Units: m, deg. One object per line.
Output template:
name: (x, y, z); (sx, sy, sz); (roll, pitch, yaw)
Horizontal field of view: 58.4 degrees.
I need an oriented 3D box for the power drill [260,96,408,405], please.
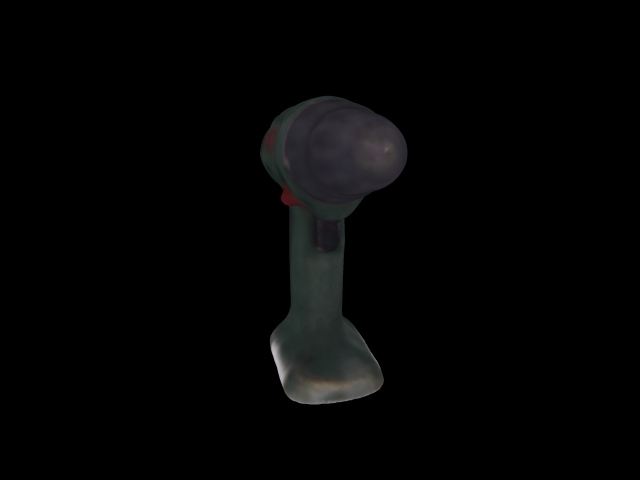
power drill: (0.004, 0.001, 0.400); (0.076, 0.208, 0.229); (-6, 23, -14)
